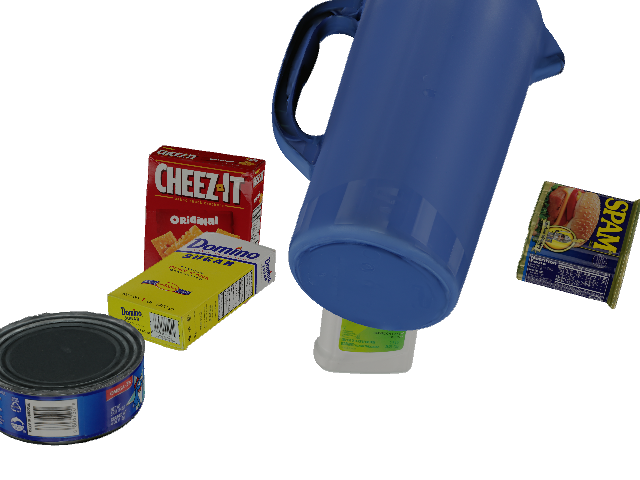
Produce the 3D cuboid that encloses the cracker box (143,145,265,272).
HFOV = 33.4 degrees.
[{"bbox_3d":[-0.175,-0.022,1.590,0.164,0.214,0.072,9,20,9],"label":"cracker box"}]

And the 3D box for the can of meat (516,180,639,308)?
[{"bbox_3d":[0.218,0.000,0.899,0.084,0.057,0.102,15,45,15],"label":"can of meat"}]

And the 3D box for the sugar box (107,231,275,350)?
[{"bbox_3d":[-0.129,0.047,1.106,0.093,0.048,0.176,15,31,24],"label":"sugar box"}]

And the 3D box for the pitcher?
[{"bbox_3d":[0.052,-0.068,0.709,0.149,0.242,0.145,-18,-49,44],"label":"pitcher"}]

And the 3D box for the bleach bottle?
[{"bbox_3d":[0.053,0.003,1.032,0.102,0.251,0.068,2,18,-7],"label":"bleach bottle"}]

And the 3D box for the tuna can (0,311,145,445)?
[{"bbox_3d":[-0.136,0.072,0.565,0.086,0.034,0.086,2,24,-1],"label":"tuna can"}]
